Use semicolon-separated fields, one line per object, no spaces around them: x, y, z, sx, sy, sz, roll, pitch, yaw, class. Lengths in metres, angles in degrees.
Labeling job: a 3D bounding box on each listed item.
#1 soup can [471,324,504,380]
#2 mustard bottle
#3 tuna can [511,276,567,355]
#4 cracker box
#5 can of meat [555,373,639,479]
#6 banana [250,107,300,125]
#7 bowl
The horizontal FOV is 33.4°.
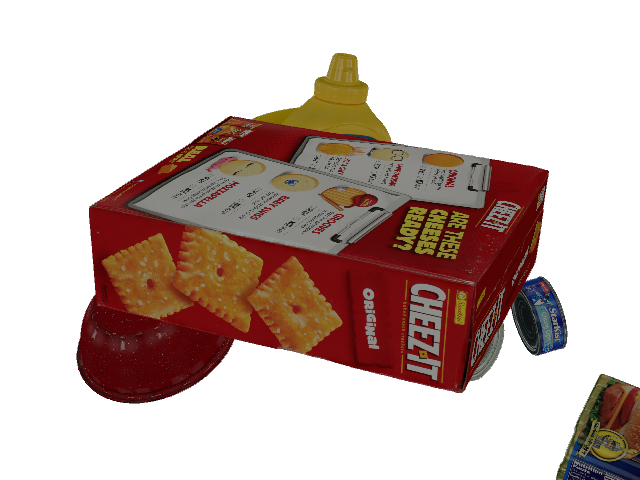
0.106;0.078;0.968;0.102;0.068;0.068;23;15;39;soup can
0.008;-0.049;0.831;0.096;0.192;0.058;-1;21;-21;mustard bottle
0.246;0.086;1.210;0.033;0.086;0.086;-15;2;-7;tuna can
0.004;-0.001;0.606;0.214;0.072;0.164;12;28;20;cracker box
0.231;0.154;0.788;0.084;0.057;0.102;21;41;21;can of meat
-0.030;-0.108;1.106;0.197;0.037;0.070;-9;47;-31;banana
-0.160;0.071;0.992;0.162;0.162;0.055;0;-44;19;bowl
